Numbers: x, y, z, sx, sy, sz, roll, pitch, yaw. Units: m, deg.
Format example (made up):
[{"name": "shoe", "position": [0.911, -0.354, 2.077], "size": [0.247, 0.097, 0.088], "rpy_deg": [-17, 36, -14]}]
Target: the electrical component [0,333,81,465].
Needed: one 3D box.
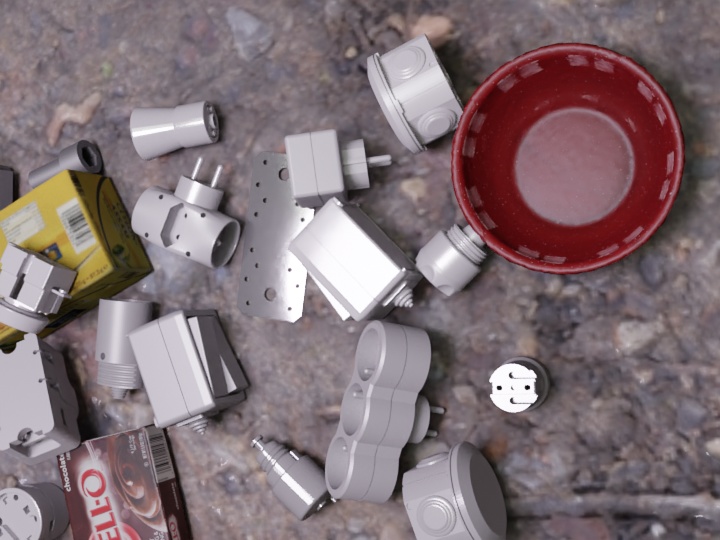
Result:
[{"name": "electrical component", "position": [-0.267, 0.107, 0.881], "size": [0.050, 0.055, 0.089], "rpy_deg": [-22, 62, 3]}]

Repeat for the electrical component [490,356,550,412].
[{"name": "electrical component", "position": [0.115, 0.084, 0.781], "size": [0.040, 0.046, 0.040], "rpy_deg": [0, 89, 18]}]

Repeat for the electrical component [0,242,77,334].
[{"name": "electrical component", "position": [-0.258, 0.016, 0.835], "size": [0.066, 0.048, 0.055], "rpy_deg": [24, 89, 17]}]

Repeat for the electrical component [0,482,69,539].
[{"name": "electrical component", "position": [-0.279, 0.207, 0.908], "size": [0.055, 0.047, 0.055], "rpy_deg": [0, 89, 18]}]

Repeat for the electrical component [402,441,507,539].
[{"name": "electrical component", "position": [0.070, 0.169, 0.778], "size": [0.051, 0.080, 0.080], "rpy_deg": [-22, 82, 21]}]

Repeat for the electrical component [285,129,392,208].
[{"name": "electrical component", "position": [-0.014, -0.079, 0.819], "size": [0.077, 0.065, 0.047], "rpy_deg": [-8, 86, 2]}]

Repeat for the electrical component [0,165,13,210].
[{"name": "electrical component", "position": [-0.342, -0.062, 0.909], "size": [0.061, 0.096, 0.061], "rpy_deg": [0, 88, 18]}]

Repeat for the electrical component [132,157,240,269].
[{"name": "electrical component", "position": [-0.134, -0.051, 0.868], "size": [0.077, 0.043, 0.079], "rpy_deg": [24, 95, 17]}]

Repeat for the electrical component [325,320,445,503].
[{"name": "electrical component", "position": [0.028, 0.110, 0.807], "size": [0.074, 0.052, 0.138], "rpy_deg": [11, 101, -22]}]

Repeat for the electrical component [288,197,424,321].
[{"name": "electrical component", "position": [0.000, 0.000, 0.813], "size": [0.096, 0.062, 0.061], "rpy_deg": [46, 102, 14]}]

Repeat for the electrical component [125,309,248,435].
[{"name": "electrical component", "position": [-0.132, 0.082, 0.855], "size": [0.061, 0.062, 0.096], "rpy_deg": [-23, 82, 16]}]

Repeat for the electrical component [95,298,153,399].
[{"name": "electrical component", "position": [-0.196, 0.065, 0.886], "size": [0.043, 0.043, 0.081], "rpy_deg": [5, 91, 18]}]

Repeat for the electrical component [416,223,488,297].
[{"name": "electrical component", "position": [0.075, -0.014, 0.799], "size": [0.062, 0.043, 0.043], "rpy_deg": [-46, 76, 11]}]

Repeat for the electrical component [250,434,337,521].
[{"name": "electrical component", "position": [-0.054, 0.159, 0.838], "size": [0.078, 0.040, 0.040], "rpy_deg": [42, 101, 15]}]

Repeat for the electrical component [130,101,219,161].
[{"name": "electrical component", "position": [-0.148, -0.116, 0.877], "size": [0.065, 0.044, 0.044], "rpy_deg": [-8, 86, 13]}]

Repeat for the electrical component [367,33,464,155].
[{"name": "electrical component", "position": [0.042, -0.130, 0.794], "size": [0.051, 0.080, 0.080], "rpy_deg": [-26, 81, 11]}]
